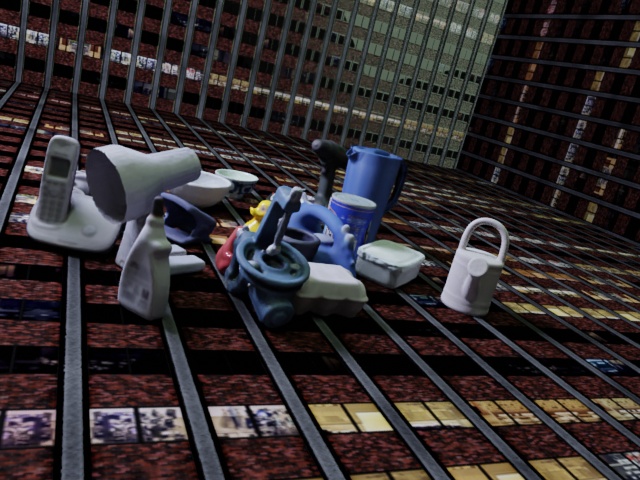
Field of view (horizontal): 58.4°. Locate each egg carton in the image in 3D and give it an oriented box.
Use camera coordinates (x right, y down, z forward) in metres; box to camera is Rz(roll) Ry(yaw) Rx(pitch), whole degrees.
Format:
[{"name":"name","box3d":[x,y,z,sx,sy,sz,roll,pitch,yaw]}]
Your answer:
[{"name":"egg carton","box3d":[0.003,0.086,0.994,0.151,0.069,0.107,7,18,-26]}]

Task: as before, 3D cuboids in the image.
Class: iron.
[{"name":"iron","box3d":[0.011,0.004,1.149,0.119,0.141,0.257,2,20,-37]}]

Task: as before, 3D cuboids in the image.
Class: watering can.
[{"name":"watering can","box3d":[0.324,0.052,1.167,0.101,0.194,0.172,12,16,-7]}]

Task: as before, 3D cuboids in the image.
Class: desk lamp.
[{"name":"desk lamp","box3d":[-0.282,-0.052,0.947,0.117,0.213,0.204,26,19,35]}]

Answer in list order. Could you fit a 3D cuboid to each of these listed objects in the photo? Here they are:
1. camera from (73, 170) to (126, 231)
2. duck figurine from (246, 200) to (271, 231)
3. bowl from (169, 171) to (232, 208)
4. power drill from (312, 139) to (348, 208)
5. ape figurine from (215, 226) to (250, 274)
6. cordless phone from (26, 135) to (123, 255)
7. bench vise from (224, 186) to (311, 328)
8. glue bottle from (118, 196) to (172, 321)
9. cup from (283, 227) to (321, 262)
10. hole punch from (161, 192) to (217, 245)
[{"name":"camera","box3d":[-0.427,-0.069,1.086,0.136,0.101,0.143,16,16,6]},{"name":"duck figurine","box3d":[-0.120,-0.047,1.312,0.105,0.086,0.077,6,18,-27]},{"name":"bowl","box3d":[-0.308,-0.123,1.425,0.167,0.075,0.167,13,16,-4]},{"name":"power drill","box3d":[0.017,-0.203,1.744,0.075,0.208,0.230,20,17,20]},{"name":"ape figurine","box3d":[-0.149,0.019,1.046,0.076,0.092,0.078,24,18,30]},{"name":"cordless phone","box3d":[-0.405,-0.075,0.970,0.148,0.185,0.094,12,16,-9]},{"name":"bench vise","box3d":[-0.093,0.004,0.913,0.206,0.220,0.122,28,20,39]},{"name":"glue bottle","box3d":[-0.239,0.022,0.808,0.078,0.173,0.037,23,18,27]},{"name":"cup","box3d":[-0.065,0.028,1.084,0.117,0.095,0.092,16,16,5]},{"name":"hole punch","box3d":[-0.273,-0.048,1.169,0.108,0.091,0.101,24,18,30]}]
